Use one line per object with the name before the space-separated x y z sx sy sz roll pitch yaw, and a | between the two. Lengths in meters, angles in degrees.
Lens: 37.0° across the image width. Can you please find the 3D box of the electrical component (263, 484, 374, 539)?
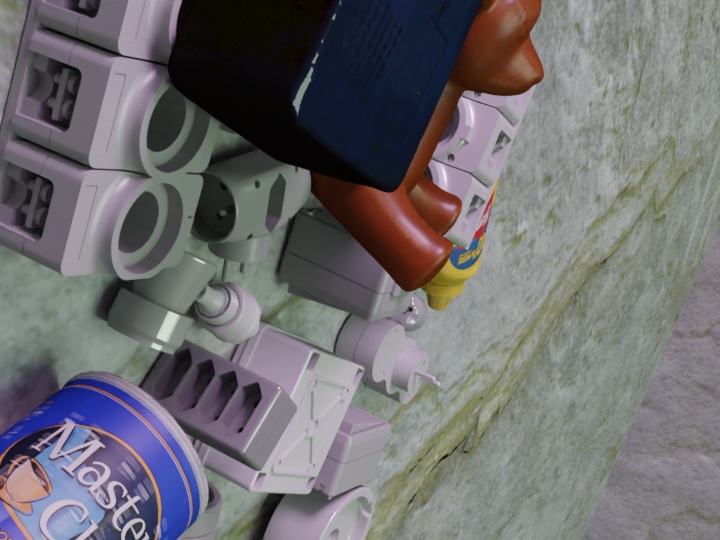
electrical component | -0.042 0.220 0.909 0.108 0.060 0.108 -46 149 -39

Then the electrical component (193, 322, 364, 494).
electrical component | -0.057 0.102 0.777 0.108 0.056 0.109 -66 156 -3

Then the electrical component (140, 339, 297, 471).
electrical component | -0.084 0.090 0.675 0.047 0.083 0.075 -59 155 -18

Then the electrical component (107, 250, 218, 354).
electrical component | -0.111 0.014 0.599 0.055 0.045 0.045 -65 156 -4

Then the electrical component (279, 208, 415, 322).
electrical component | 0.000 0.000 0.756 0.062 0.096 0.061 -11 123 -62

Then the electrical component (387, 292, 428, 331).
electrical component | 0.044 0.038 0.962 0.035 0.035 0.061 -66 159 -4

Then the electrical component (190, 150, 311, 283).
electrical component | -0.071 -0.030 0.646 0.077 0.043 0.079 -29 136 -55

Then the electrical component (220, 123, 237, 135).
electrical component | -0.063 -0.099 0.587 0.066 0.055 0.048 -45 148 -41

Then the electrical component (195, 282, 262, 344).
electrical component | -0.087 0.023 0.671 0.035 0.035 0.061 -63 154 -10

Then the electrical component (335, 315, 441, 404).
electrical component | 0.035 0.083 0.933 0.052 0.074 0.138 -63 156 -10

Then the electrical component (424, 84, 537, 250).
electrical component | 0.062 -0.103 0.803 0.150 0.089 0.062 -68 156 1

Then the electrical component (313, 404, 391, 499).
electrical component | -0.019 0.139 0.883 0.096 0.062 0.061 -1 112 -65

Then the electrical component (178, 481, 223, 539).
electrical component | -0.143 0.182 0.669 0.138 0.052 0.073 -13 122 -62

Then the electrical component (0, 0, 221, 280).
electrical component | -0.108 -0.077 0.502 0.089 0.062 0.150 -7 117 -63
